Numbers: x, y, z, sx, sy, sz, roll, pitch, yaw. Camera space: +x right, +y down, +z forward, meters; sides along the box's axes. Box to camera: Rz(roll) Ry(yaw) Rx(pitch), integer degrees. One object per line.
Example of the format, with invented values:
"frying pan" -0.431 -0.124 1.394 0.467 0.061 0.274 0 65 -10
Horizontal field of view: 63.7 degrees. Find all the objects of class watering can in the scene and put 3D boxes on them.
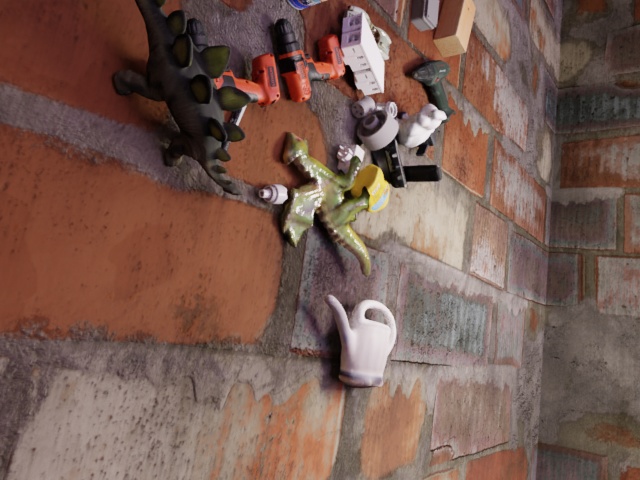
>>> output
"watering can" 0.095 0.258 1.299 0.344 0.104 0.227 24 72 -50

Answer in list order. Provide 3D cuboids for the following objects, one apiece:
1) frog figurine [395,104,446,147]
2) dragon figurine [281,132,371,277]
"frog figurine" 0.306 -0.340 1.534 0.138 0.159 0.122 -13 102 -51
"dragon figurine" 0.004 -0.062 1.224 0.245 0.122 0.406 -22 105 -32
